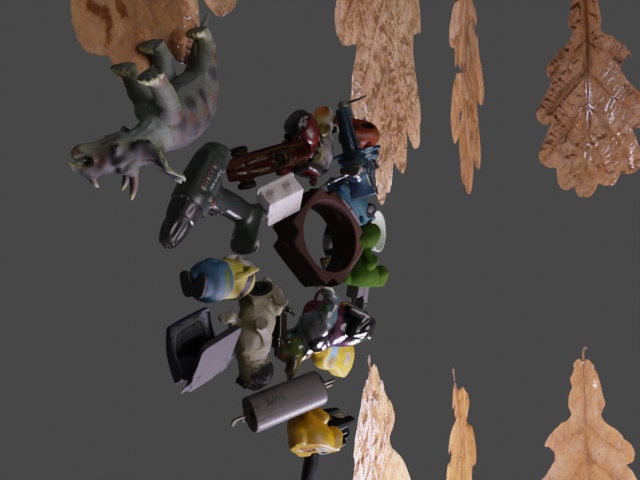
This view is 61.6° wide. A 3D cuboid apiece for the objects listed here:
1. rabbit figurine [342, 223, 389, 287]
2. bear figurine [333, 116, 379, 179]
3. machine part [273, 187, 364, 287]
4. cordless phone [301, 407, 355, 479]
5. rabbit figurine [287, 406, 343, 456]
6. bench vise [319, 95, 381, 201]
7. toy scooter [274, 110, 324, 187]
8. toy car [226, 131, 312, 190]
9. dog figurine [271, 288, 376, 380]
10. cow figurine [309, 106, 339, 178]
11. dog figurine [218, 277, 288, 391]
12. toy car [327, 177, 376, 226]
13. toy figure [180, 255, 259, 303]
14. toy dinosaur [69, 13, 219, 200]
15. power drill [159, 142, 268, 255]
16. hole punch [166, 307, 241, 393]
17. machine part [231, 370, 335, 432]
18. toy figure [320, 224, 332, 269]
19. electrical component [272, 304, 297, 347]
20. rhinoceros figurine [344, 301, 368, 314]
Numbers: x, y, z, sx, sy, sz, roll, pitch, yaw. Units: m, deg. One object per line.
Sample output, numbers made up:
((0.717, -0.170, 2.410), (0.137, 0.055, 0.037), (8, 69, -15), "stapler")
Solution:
((0.106, 0.034, 1.470), (0.159, 0.121, 0.170), (4, 102, -39), "rabbit figurine")
((0.090, -0.228, 1.467), (0.120, 0.132, 0.195), (-105, -157, -49), "bear figurine")
((-0.003, -0.004, 1.262), (0.200, 0.087, 0.201), (54, 48, -22), "machine part")
((0.011, 0.528, 1.361), (0.146, 0.089, 0.184), (13, 90, -60), "cordless phone")
((-0.035, 0.403, 1.259), (0.162, 0.122, 0.173), (41, 41, -41), "rabbit figurine")
((0.078, -0.216, 1.286), (0.223, 0.129, 0.240), (-23, 99, -65), "bench vise")
((-0.039, -0.201, 1.236), (0.135, 0.075, 0.184), (40, 59, -29), "toy scooter")
((-0.102, -0.166, 1.119), (0.202, 0.053, 0.089), (-22, 112, -32), "toy car")
((0.000, 0.227, 1.216), (0.219, 0.191, 0.108), (-57, -171, -2), "dog figurine")
((0.008, -0.245, 1.345), (0.098, 0.068, 0.167), (45, 56, -57), "cow figurine")
((-0.126, 0.194, 1.111), (0.172, 0.121, 0.190), (-50, 146, -45), "dog figurine")
((0.069, -0.086, 1.420), (0.103, 0.109, 0.161), (-53, 127, -21), "toy car")
((-0.188, 0.075, 0.997), (0.089, 0.082, 0.180), (-60, 164, 18), "toy figure")
((-0.236, -0.227, 0.895), (0.405, 0.131, 0.191), (-61, 152, -46), "toy dinosaur")
((-0.195, -0.049, 1.003), (0.207, 0.086, 0.232), (39, 55, -44), "power drill")
((-0.217, 0.194, 0.965), (0.142, 0.092, 0.115), (-30, 145, -59), "hole punch")
((-0.073, 0.337, 1.130), (0.243, 0.079, 0.079), (-13, 103, -28), "machine part")
((0.031, 0.035, 1.391), (0.058, 0.064, 0.154), (6, 88, -23), "toy figure")
((-0.093, 0.186, 1.161), (0.045, 0.078, 0.102), (10, 74, -57), "electrical component")
((0.089, 0.225, 1.478), (0.190, 0.073, 0.112), (22, 70, -57), "rhinoceros figurine")
